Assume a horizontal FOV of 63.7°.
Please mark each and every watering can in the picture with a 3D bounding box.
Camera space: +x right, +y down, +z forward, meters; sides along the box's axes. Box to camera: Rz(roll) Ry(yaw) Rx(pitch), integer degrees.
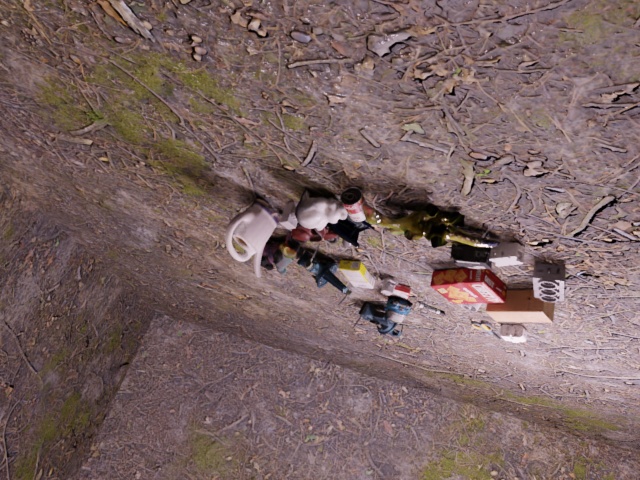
[{"bbox_3d":[-0.230,-0.010,1.862,0.105,0.227,0.341,28,162,27],"label":"watering can"}]

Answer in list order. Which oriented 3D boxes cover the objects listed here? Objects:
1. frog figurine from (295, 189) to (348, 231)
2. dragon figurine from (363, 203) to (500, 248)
[{"bbox_3d":[0.005,-0.083,1.659,0.160,0.125,0.134,24,137,18],"label":"frog figurine"},{"bbox_3d":[0.319,-0.033,1.588,0.409,0.123,0.242,18,175,-19],"label":"dragon figurine"}]
